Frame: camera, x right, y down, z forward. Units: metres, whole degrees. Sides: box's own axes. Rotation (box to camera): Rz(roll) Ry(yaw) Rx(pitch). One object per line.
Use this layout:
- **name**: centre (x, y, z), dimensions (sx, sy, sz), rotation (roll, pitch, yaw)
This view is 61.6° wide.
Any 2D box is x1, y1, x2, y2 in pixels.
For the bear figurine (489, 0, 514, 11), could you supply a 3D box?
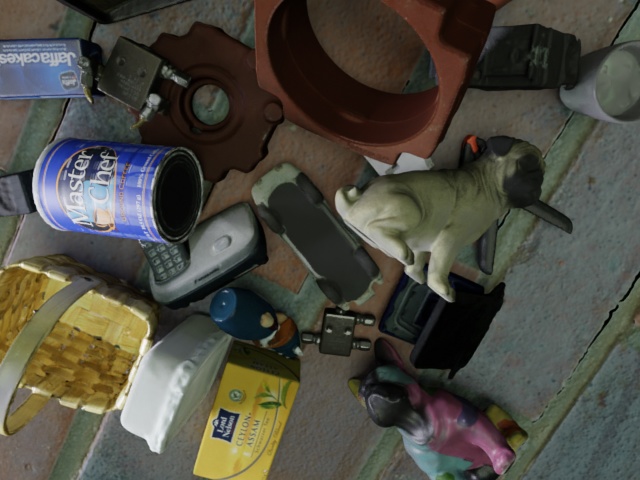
- **bear figurine**: centre (0.227, -0.297, 0.558), dimensions (0.132, 0.120, 0.196), rotation (11, 142, -45)

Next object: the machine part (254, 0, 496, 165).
- **machine part**: centre (0.044, -0.179, 0.503), dimensions (0.202, 0.200, 0.087), rotation (24, 62, 9)

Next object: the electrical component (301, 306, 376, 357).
- **electrical component**: centre (0.023, 0.117, 0.699), dimensions (0.094, 0.021, 0.063), rotation (6, 104, -1)

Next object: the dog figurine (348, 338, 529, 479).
- **dog figurine**: centre (0.144, 0.224, 0.694), dimensions (0.219, 0.191, 0.108), rotation (40, 107, 25)

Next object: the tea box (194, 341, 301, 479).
- **tea box**: centre (-0.094, 0.230, 0.704), dimensions (0.098, 0.068, 0.169), rotation (16, 105, -5)

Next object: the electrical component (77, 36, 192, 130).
- **electrical component**: centre (-0.196, -0.164, 0.557), dimensions (0.102, 0.045, 0.078), rotation (34, 104, -5)

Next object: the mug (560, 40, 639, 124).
- **mug**: centre (0.321, -0.170, 0.584), dimensions (0.110, 0.107, 0.080), rotation (-2, 106, -5)

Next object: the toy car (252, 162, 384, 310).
- **toy car**: centre (-0.001, -0.002, 0.651), dimensions (0.073, 0.056, 0.201), rotation (-38, 103, 3)

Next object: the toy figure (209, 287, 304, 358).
- **toy figure**: centre (-0.068, 0.104, 0.656), dimensions (0.058, 0.064, 0.154), rotation (-52, 138, -1)

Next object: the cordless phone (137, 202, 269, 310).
- **cordless phone**: centre (-0.155, -0.025, 0.638), dimensions (0.147, 0.088, 0.184), rotation (-30, 84, 7)

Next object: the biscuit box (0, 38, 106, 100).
- **biscuit box**: centre (-0.347, -0.187, 0.595), dimensions (0.203, 0.059, 0.062), rotation (-2, 105, 0)

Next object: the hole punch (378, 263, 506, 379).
- **hole punch**: centre (0.148, 0.094, 0.672), dimensions (0.115, 0.092, 0.142), rotation (15, 104, -37)

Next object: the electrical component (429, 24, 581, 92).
- **electrical component**: centre (0.186, -0.187, 0.564), dimensions (0.115, 0.134, 0.058), rotation (-8, 107, -43)

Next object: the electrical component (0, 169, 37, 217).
- **electrical component**: centre (-0.338, -0.056, 0.622), dimensions (0.119, 0.075, 0.047), rotation (-10, 105, 6)

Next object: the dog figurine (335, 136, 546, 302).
- **dog figurine**: centre (0.131, -0.057, 0.573), dimensions (0.172, 0.121, 0.190), rotation (36, 90, -28)

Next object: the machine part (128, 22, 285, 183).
- **machine part**: centre (-0.126, -0.153, 0.609), dimensions (0.179, 0.056, 0.179), rotation (0, 105, 1)

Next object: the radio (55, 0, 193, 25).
- **radio**: centre (-0.182, -0.265, 0.492), dimensions (0.131, 0.230, 0.073), rotation (-16, 105, -2)
